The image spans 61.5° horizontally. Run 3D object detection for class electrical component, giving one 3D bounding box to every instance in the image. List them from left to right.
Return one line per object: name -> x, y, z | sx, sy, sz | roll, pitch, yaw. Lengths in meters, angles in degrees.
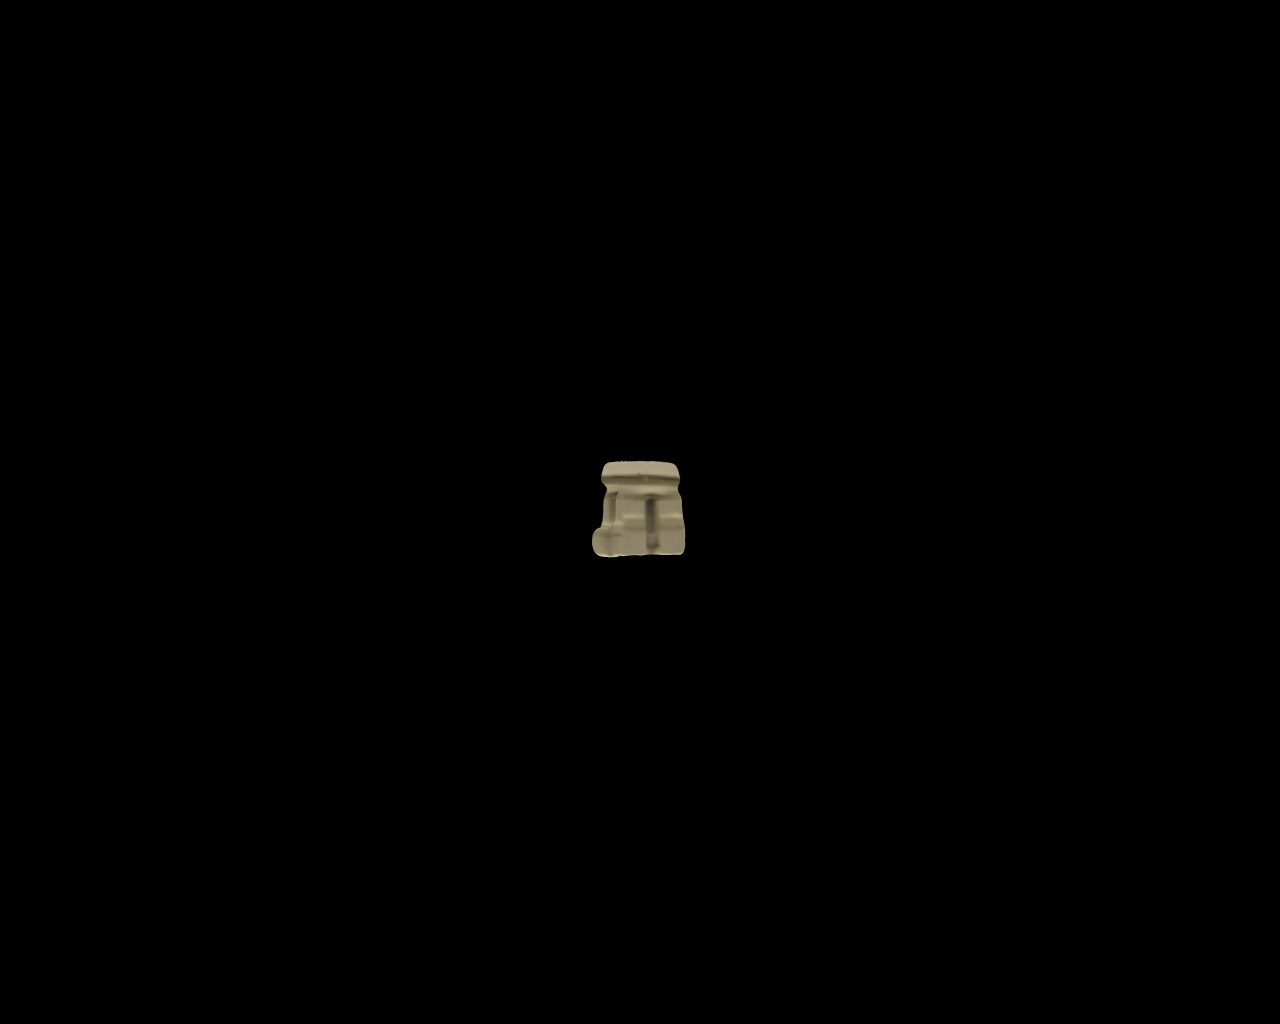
electrical component -> 0.001, -0.003, 0.650 | 0.066, 0.055, 0.048 | 0, 0, -25
